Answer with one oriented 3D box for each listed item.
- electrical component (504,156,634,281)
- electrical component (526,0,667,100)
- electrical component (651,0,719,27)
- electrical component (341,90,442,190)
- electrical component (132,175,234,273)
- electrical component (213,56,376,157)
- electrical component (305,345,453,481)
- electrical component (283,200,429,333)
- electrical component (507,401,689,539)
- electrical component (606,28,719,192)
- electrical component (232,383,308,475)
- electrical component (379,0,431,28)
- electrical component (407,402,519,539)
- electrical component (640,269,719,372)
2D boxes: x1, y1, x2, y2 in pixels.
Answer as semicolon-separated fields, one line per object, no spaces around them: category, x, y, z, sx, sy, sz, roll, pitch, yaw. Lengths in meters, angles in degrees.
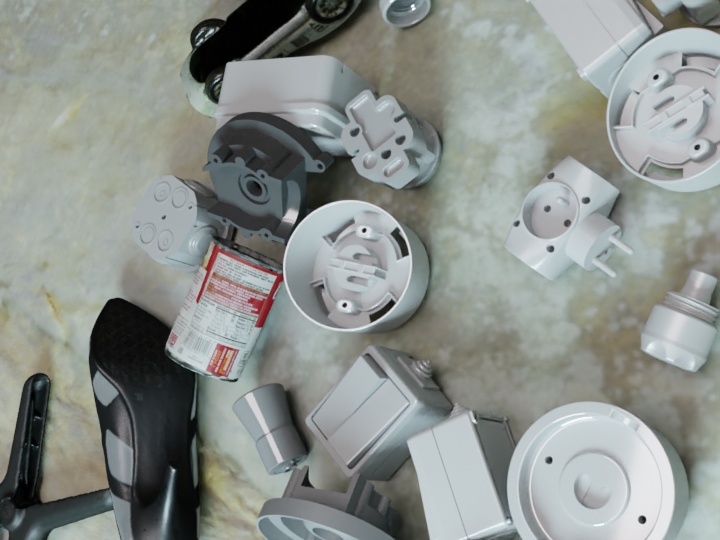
electrical component;0.151;-0.026;0.738;0.079;0.044;0.077;41;102;32
electrical component;0.167;-0.176;0.752;0.061;0.062;0.096;-38;61;20
electrical component;0.234;-0.197;0.717;0.078;0.057;0.058;-35;63;21
electrical component;0.027;-0.095;0.826;0.058;0.057;0.078;-37;62;20
electrical component;-0.153;-0.040;0.931;0.080;0.051;0.080;-8;75;31
electrical component;-0.053;-0.130;0.873;0.113;0.078;0.057;3;78;33
electrical component;0.016;0.100;0.785;0.096;0.061;0.061;-50;58;13
electrical component;0.000;0.000;0.816;0.099;0.064;0.099;-8;75;31
electrical component;0.156;0.140;0.686;0.108;0.060;0.108;-8;75;31
electrical component;0.212;-0.101;0.704;0.099;0.064;0.099;-8;75;31
electrical component;-0.068;0.127;0.846;0.044;0.044;0.065;-36;67;21
electrical component;0.032;-0.225;0.864;0.040;0.040;0.046;-29;59;24
electrical component;0.074;0.139;0.738;0.061;0.062;0.096;-29;65;24
electrical component;0.209;0.031;0.689;0.043;0.043;0.062;24;91;34
